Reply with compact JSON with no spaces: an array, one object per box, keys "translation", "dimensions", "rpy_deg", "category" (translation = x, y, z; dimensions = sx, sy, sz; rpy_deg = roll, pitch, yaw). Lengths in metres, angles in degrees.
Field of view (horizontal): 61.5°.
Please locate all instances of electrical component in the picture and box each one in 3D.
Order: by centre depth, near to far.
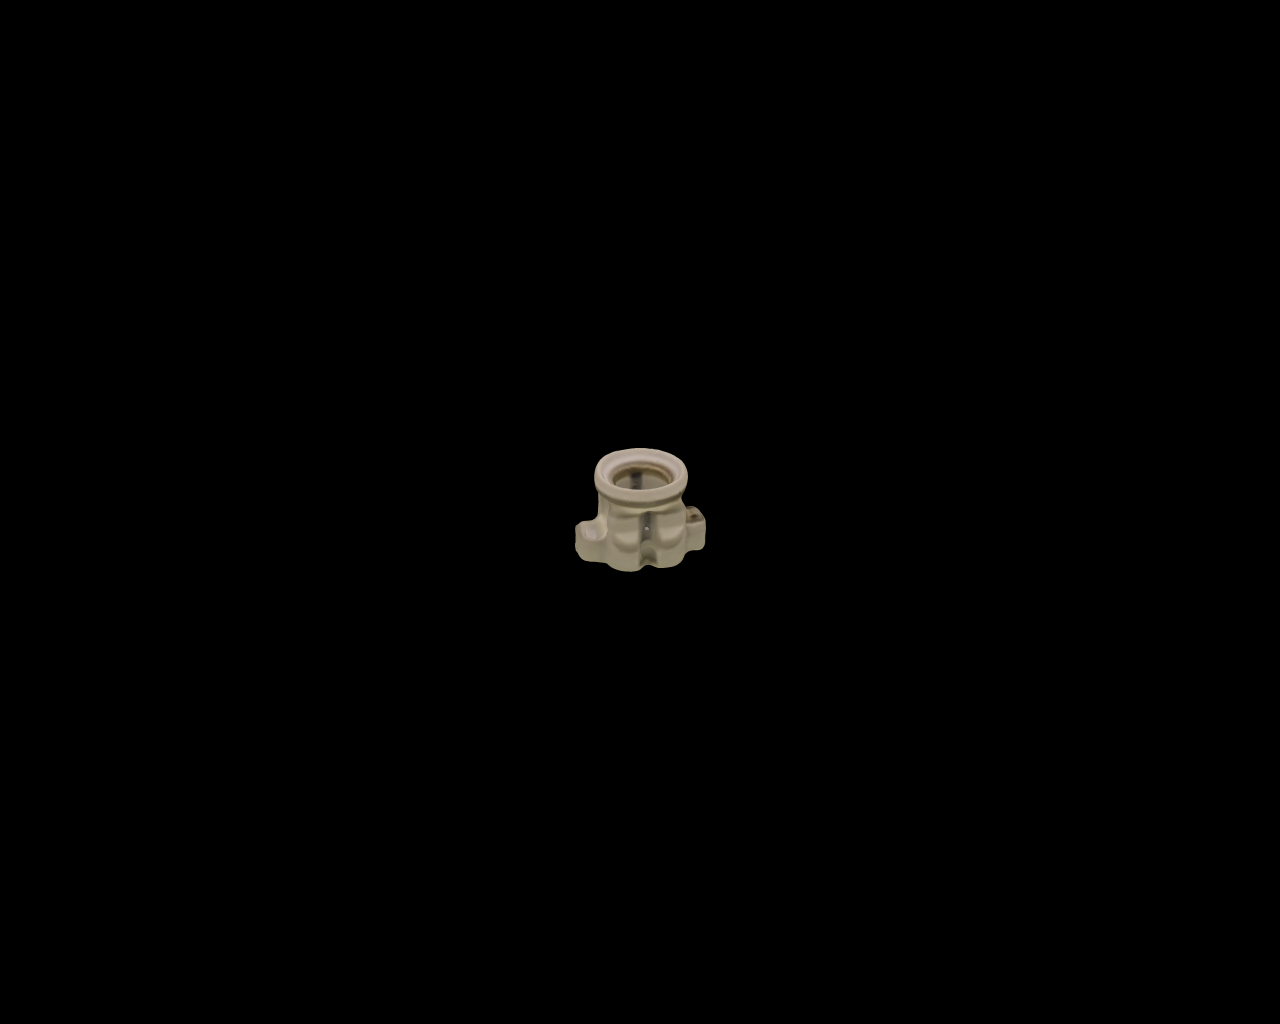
[{"translation":[0.001,-0.003,0.650],"dimensions":[0.078,0.056,0.058],"rpy_deg":[-6,32,-9],"category":"electrical component"}]
